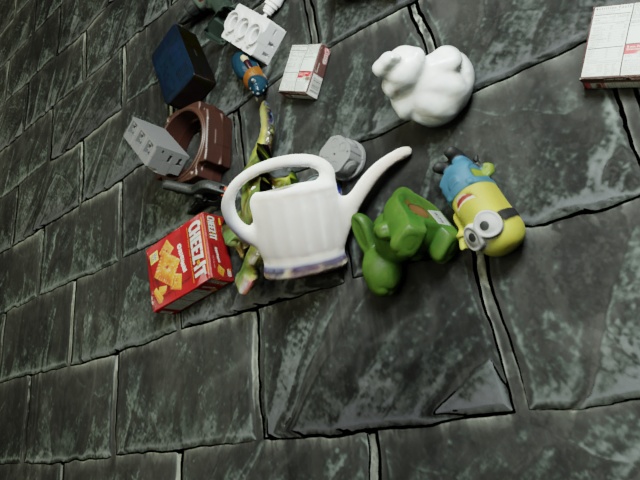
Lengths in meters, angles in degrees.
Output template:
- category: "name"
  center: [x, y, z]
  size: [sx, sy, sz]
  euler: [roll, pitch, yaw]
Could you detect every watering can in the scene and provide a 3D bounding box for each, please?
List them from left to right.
- category: "watering can"
  center: [0.003, -0.046, 0.914]
  size: [0.347, 0.105, 0.222]
  euler: [-9, 101, 2]

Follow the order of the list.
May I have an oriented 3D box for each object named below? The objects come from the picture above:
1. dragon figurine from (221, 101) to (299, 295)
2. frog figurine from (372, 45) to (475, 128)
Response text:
- category: "dragon figurine"
  center: [-0.150, -0.079, 1.087]
  size: [0.239, 0.121, 0.420]
  euler: [-37, 48, 36]
- category: "frog figurine"
  center: [0.168, -0.256, 0.826]
  size: [0.135, 0.158, 0.125]
  euler: [-36, 60, 27]
